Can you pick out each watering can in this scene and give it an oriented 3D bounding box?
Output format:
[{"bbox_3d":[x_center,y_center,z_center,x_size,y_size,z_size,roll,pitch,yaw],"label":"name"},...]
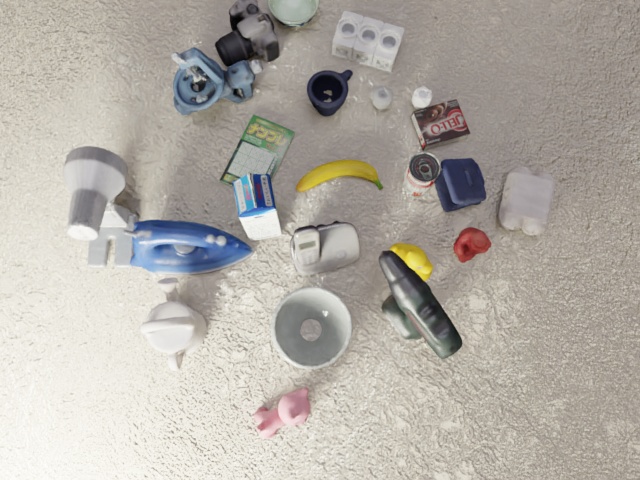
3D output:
[{"bbox_3d":[-0.292,0.163,1.120,0.101,0.194,0.173,-28,78,-7],"label":"watering can"}]

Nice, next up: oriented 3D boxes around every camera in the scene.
[{"bbox_3d":[-0.179,-0.476,1.322,0.137,0.101,0.143,-30,79,-8],"label":"camera"}]

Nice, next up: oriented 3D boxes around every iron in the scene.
[{"bbox_3d":[-0.271,0.004,1.185,0.258,0.141,0.119,2,76,-1],"label":"iron"}]

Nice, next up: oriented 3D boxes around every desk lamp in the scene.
[{"bbox_3d":[-0.443,-0.060,1.160,0.118,0.213,0.203,-1,77,-1],"label":"desk lamp"}]

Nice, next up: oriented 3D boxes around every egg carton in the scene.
[{"bbox_3d":[0.453,-0.087,1.259,0.107,0.069,0.150,14,77,2],"label":"egg carton"}]

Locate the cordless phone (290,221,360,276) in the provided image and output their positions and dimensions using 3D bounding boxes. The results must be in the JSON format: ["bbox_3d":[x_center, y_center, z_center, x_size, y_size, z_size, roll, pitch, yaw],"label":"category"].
[{"bbox_3d":[0.011,0.004,1.169,0.147,0.185,0.094,-17,77,-5],"label":"cordless phone"}]

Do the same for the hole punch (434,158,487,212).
[{"bbox_3d":[0.311,-0.128,1.255,0.101,0.091,0.108,-14,77,-4],"label":"hole punch"}]

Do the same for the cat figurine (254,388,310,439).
[{"bbox_3d":[-0.069,0.341,1.122,0.128,0.118,0.067,-27,78,-7],"label":"cat figurine"}]

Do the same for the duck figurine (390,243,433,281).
[{"bbox_3d":[0.196,0.042,1.215,0.104,0.086,0.077,36,79,7],"label":"duck figurine"}]

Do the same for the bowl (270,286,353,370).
[{"bbox_3d":[-0.017,0.182,1.183,0.167,0.075,0.167,0,77,-1],"label":"bowl"}]

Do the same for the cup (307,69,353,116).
[{"bbox_3d":[0.026,-0.331,1.295,0.118,0.095,0.091,-41,81,-10],"label":"cup"}]

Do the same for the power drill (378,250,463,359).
[{"bbox_3d":[0.181,0.132,1.130,0.076,0.208,0.229,-37,80,-9],"label":"power drill"}]

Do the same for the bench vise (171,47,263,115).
[{"bbox_3d":[-0.235,-0.367,1.234,0.207,0.220,0.121,-37,80,-9],"label":"bench vise"}]

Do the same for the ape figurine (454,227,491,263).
[{"bbox_3d":[0.330,0.005,1.223,0.078,0.092,0.076,7,76,1],"label":"ape figurine"}]
